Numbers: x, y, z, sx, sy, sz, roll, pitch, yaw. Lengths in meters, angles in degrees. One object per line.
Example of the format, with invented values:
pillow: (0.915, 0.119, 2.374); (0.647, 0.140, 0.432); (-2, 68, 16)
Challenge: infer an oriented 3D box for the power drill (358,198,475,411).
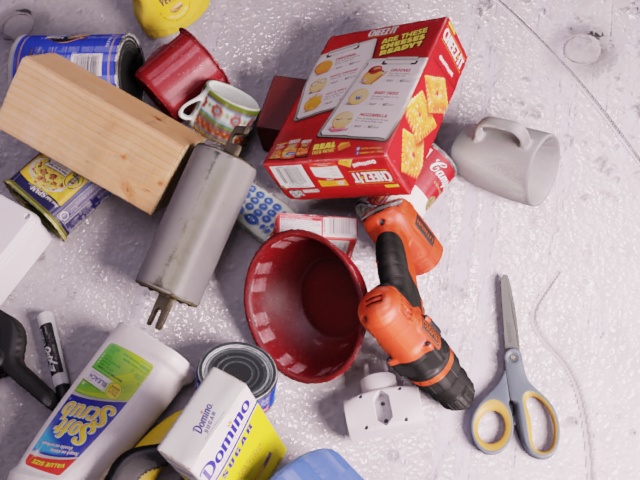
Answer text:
power drill: (0.098, 0.063, 1.082); (0.057, 0.184, 0.187); (-24, 40, 20)

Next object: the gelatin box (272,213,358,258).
gelatin box: (-0.008, 0.001, 1.155); (0.089, 0.073, 0.030); (4, 62, -5)

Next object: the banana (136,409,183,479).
banana: (-0.162, 0.229, 1.094); (0.197, 0.037, 0.070); (-40, 62, -11)

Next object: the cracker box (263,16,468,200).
cracker box: (0.054, -0.144, 1.189); (0.164, 0.072, 0.213); (-2, 49, 36)

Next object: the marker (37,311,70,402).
marker: (-0.291, 0.134, 1.178); (0.020, 0.020, 0.121); (-21, 61, -1)

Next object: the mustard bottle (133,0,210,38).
mustard bottle: (-0.202, -0.337, 1.313); (0.096, 0.191, 0.058); (-30, 61, -7)

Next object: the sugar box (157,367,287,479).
sugar box: (-0.088, 0.199, 1.016); (0.048, 0.176, 0.093); (26, 69, 22)

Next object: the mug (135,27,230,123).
mug: (-0.176, -0.202, 1.300); (0.081, 0.093, 0.117); (-42, 51, -7)

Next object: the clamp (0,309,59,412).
clamp: (-0.346, 0.139, 1.173); (0.120, 0.039, 0.171); (-14, 61, 4)

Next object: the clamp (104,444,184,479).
clamp: (-0.199, 0.262, 1.043); (0.164, 0.036, 0.210); (46, 76, -8)

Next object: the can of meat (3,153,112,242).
can of meat: (-0.308, -0.062, 1.264); (0.102, 0.057, 0.084); (37, 72, 24)

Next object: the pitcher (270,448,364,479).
pitcher: (0.054, 0.305, 0.973); (0.145, 0.149, 0.243); (-46, 60, 3)

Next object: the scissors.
scissors: (0.182, 0.135, 1.093); (0.096, 0.016, 0.202); (-18, 60, 1)

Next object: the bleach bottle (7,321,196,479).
bleach bottle: (-0.241, 0.211, 1.103); (0.103, 0.068, 0.250); (25, 71, 30)

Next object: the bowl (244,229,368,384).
bowl: (-0.003, 0.066, 1.114); (0.162, 0.055, 0.162); (7, 102, 38)

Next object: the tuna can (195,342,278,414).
tuna can: (-0.087, 0.147, 1.107); (0.086, 0.034, 0.086); (5, 42, -5)

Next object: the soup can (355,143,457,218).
soup can: (0.095, -0.056, 1.180); (0.069, 0.068, 0.102); (32, 72, 24)

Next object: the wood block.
wood block: (-0.248, -0.124, 1.216); (0.206, 0.090, 0.090); (29, 106, 4)

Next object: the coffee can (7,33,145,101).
coffee can: (-0.296, -0.201, 1.310); (0.140, 0.103, 0.103); (1, 63, 10)

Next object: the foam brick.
foam brick: (-0.037, -0.147, 1.262); (0.051, 0.053, 0.078); (11, 65, 15)
